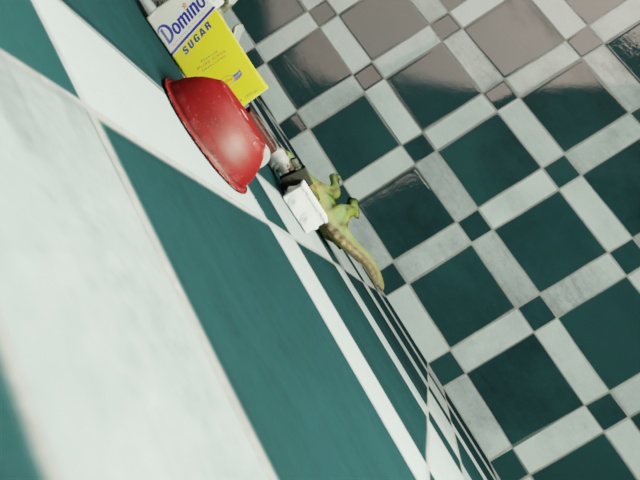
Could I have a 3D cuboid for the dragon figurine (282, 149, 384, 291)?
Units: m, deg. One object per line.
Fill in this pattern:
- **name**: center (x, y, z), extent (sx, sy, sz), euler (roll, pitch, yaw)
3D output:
- **dragon figurine**: center (0.004, -0.060, 1.197), extent (0.242, 0.121, 0.417), euler (13, 40, -58)
